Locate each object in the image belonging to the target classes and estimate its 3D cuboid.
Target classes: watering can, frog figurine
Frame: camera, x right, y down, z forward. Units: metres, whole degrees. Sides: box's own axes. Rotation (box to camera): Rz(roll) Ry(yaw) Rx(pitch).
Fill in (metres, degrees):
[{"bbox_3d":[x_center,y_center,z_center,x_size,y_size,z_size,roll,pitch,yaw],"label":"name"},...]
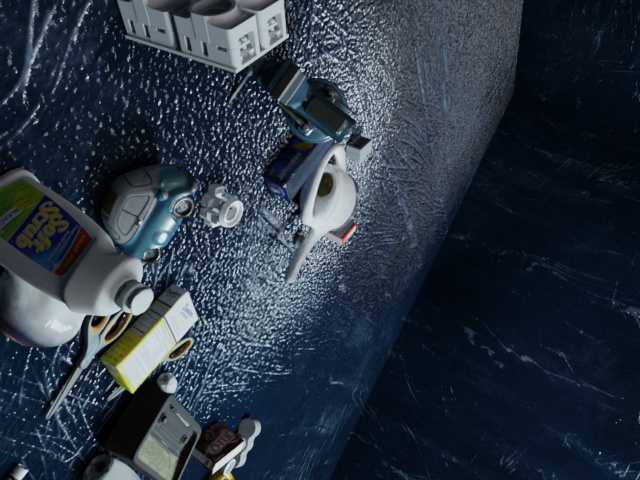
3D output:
[{"bbox_3d":[0.004,-0.064,1.267,0.223,0.104,0.347,14,93,-67],"label":"watering can"},{"bbox_3d":[-0.328,0.049,0.647,0.161,0.124,0.135,-47,133,-15],"label":"frog figurine"}]
